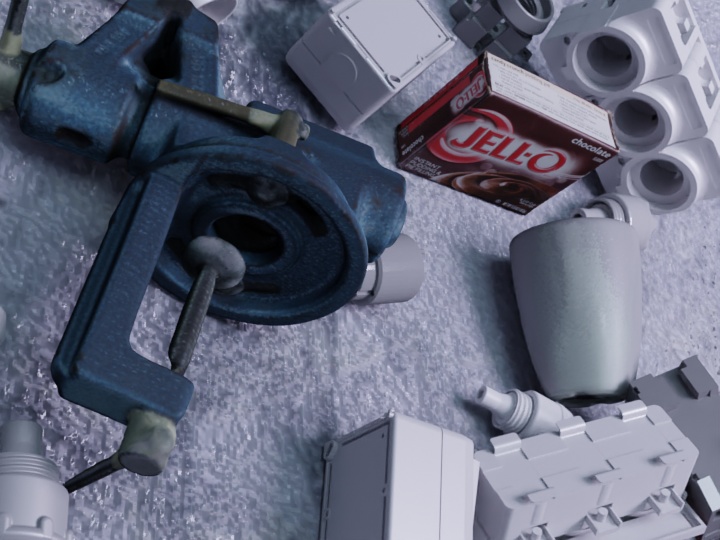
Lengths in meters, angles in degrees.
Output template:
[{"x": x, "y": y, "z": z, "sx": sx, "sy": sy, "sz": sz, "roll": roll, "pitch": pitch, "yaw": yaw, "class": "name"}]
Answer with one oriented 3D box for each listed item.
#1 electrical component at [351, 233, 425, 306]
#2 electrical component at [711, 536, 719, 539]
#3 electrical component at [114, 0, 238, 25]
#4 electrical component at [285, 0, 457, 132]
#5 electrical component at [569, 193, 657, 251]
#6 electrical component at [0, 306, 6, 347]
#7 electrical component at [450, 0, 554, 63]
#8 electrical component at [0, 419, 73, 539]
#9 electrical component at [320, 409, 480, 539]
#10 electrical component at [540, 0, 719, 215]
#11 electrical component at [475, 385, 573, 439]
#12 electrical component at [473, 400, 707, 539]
[{"x": 0.000, "y": 0.000, "z": 0.602, "sx": 0.078, "sy": 0.040, "sz": 0.040, "roll": -3, "pitch": 69, "yaw": -39, "class": "electrical component"}, {"x": 0.251, "y": 0.171, "z": 0.707, "sx": 0.046, "sy": 0.040, "sz": 0.040, "roll": -10, "pitch": 73, "yaw": -35, "class": "electrical component"}, {"x": -0.118, "y": -0.169, "z": 0.599, "sx": 0.079, "sy": 0.043, "sz": 0.077, "roll": -26, "pitch": 84, "yaw": -43, "class": "electrical component"}, {"x": 0.008, "y": -0.138, "z": 0.669, "sx": 0.061, "sy": 0.061, "sz": 0.096, "roll": 50, "pitch": 47, "yaw": -5, "class": "electrical component"}, {"x": 0.174, "y": -0.033, "z": 0.754, "sx": 0.062, "sy": 0.043, "sz": 0.043, "roll": 2, "pitch": 66, "yaw": -36, "class": "electrical component"}, {"x": -0.173, "y": 0.040, "z": 0.449, "sx": 0.035, "sy": 0.035, "sz": 0.061, "roll": 29, "pitch": 54, "yaw": -23, "class": "electrical component"}, {"x": 0.105, "y": -0.180, "z": 0.772, "sx": 0.066, "sy": 0.055, "sz": 0.048, "roll": 44, "pitch": 48, "yaw": -11, "class": "electrical component"}, {"x": -0.141, "y": 0.093, "z": 0.440, "sx": 0.048, "sy": 0.048, "sz": 0.062, "roll": 17, "pitch": 50, "yaw": -31, "class": "electrical component"}, {"x": 0.021, "y": 0.117, "z": 0.540, "sx": 0.061, "sy": 0.062, "sz": 0.096, "roll": 22, "pitch": 55, "yaw": -28, "class": "electrical component"}, {"x": 0.201, "y": -0.118, "z": 0.760, "sx": 0.150, "sy": 0.089, "sz": 0.061, "roll": 59, "pitch": 44, "yaw": -24, "class": "electrical component"}, {"x": 0.095, "y": 0.086, "z": 0.634, "sx": 0.061, "sy": 0.035, "sz": 0.035, "roll": 30, "pitch": 52, "yaw": -19, "class": "electrical component"}, {"x": 0.117, "y": 0.118, "z": 0.581, "sx": 0.121, "sy": 0.063, "sz": 0.078, "roll": -11, "pitch": 40, "yaw": -21, "class": "electrical component"}]
